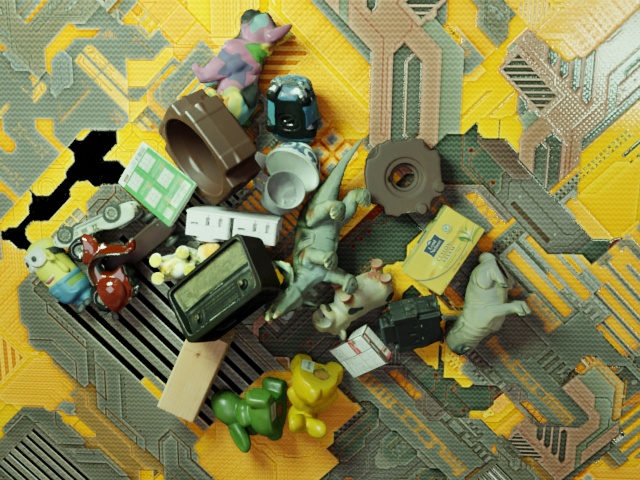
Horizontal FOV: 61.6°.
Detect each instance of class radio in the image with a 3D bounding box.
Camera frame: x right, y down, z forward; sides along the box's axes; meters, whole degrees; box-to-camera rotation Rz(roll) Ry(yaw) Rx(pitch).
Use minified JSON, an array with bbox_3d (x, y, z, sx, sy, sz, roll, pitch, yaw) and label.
[{"bbox_3d":[-0.193,0.102,1.072,0.229,0.073,0.131,-38,66,24],"label":"radio"}]

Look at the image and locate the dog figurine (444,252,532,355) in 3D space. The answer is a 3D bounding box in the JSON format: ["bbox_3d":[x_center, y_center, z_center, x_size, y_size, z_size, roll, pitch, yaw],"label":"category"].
[{"bbox_3d":[0.331,0.140,1.163,0.190,0.121,0.172,-32,63,24],"label":"dog figurine"}]

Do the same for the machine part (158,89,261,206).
[{"bbox_3d":[-0.221,-0.182,1.074,0.087,0.201,0.201,-39,97,-27],"label":"machine part"}]

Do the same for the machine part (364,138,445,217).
[{"bbox_3d":[0.177,-0.133,1.137,0.179,0.056,0.179,1,99,3],"label":"machine part"}]

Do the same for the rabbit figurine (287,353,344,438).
[{"bbox_3d":[-0.020,0.367,1.196,0.122,0.162,0.173,16,118,-12],"label":"rabbit figurine"}]

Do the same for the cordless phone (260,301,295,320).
[{"bbox_3d":[-0.156,0.150,1.188,0.184,0.089,0.146,28,100,-7],"label":"cordless phone"}]

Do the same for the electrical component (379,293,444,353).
[{"bbox_3d":[0.198,0.184,1.166,0.134,0.058,0.114,-14,127,4],"label":"electrical component"}]

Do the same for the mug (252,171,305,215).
[{"bbox_3d":[-0.095,-0.096,1.124,0.109,0.107,0.081,28,70,-9],"label":"mug"}]

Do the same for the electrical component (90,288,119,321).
[{"bbox_3d":[-0.483,0.143,1.207,0.021,0.063,0.094,-19,99,5],"label":"electrical component"}]

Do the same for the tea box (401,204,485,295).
[{"bbox_3d":[0.261,0.019,1.152,0.098,0.068,0.169,30,100,-3],"label":"tea box"}]

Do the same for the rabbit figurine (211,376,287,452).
[{"bbox_3d":[-0.165,0.390,1.229,0.170,0.121,0.159,0,107,21],"label":"rabbit figurine"}]

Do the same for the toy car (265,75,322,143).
[{"bbox_3d":[-0.053,-0.280,1.094,0.109,0.161,0.103,7,56,8],"label":"toy car"}]

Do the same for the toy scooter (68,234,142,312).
[{"bbox_3d":[-0.436,0.061,1.141,0.135,0.075,0.183,-19,106,5],"label":"toy scooter"}]

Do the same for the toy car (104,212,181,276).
[{"bbox_3d":[-0.395,0.013,1.187,0.202,0.053,0.089,-39,101,12],"label":"toy car"}]

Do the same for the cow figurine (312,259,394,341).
[{"bbox_3d":[0.070,0.138,1.167,0.195,0.086,0.127,-28,133,-7],"label":"cow figurine"}]

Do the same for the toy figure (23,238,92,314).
[{"bbox_3d":[-0.575,0.078,1.194,0.082,0.089,0.180,-40,105,3],"label":"toy figure"}]

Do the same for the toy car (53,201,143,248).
[{"bbox_3d":[-0.486,-0.032,1.172,0.202,0.073,0.056,-24,97,6],"label":"toy car"}]

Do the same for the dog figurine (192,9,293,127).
[{"bbox_3d":[-0.138,-0.351,1.090,0.219,0.108,0.191,-30,97,4],"label":"dog figurine"}]

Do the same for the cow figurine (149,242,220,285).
[{"bbox_3d":[-0.274,0.046,1.158,0.167,0.098,0.068,-15,86,14],"label":"cow figurine"}]

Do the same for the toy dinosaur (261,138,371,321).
[{"bbox_3d":[-0.004,-0.010,1.125,0.131,0.192,0.404,29,70,-42],"label":"toy dinosaur"}]
